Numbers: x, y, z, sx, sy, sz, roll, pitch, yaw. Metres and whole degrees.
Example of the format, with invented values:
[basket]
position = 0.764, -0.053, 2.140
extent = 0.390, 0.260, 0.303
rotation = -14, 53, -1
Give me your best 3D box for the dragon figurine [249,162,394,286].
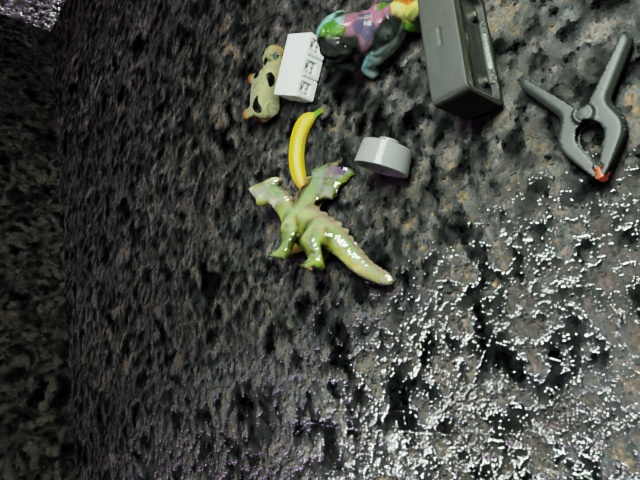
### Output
[dragon figurine]
position = 0.003, -0.056, 1.107
extent = 0.411, 0.244, 0.121
rotation = 12, -6, 33
